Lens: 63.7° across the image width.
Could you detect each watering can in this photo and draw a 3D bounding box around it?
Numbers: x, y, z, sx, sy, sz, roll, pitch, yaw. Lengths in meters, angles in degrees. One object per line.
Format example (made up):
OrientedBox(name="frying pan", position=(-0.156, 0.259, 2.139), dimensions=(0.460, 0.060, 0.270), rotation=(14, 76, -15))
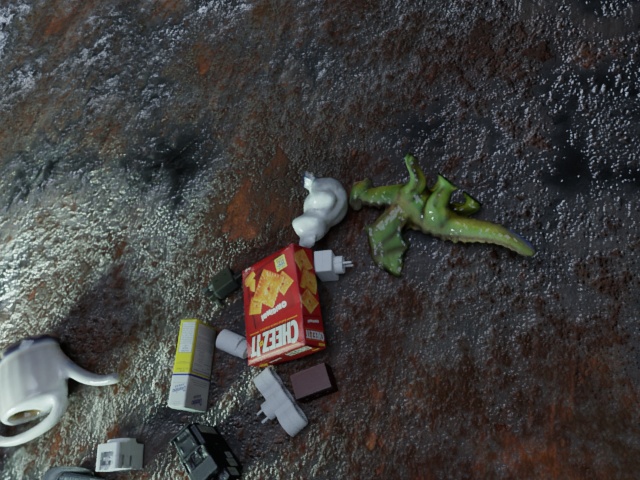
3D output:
OrientedBox(name="watering can", position=(-0.606, 0.308, 1.152), dimensions=(0.347, 0.102, 0.229), rotation=(-29, 60, 3))

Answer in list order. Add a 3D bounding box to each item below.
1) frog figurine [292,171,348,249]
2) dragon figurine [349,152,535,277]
OrientedBox(name="frog figurine", position=(0.003, -0.057, 1.125), dimensions=(0.122, 0.134, 0.163), rotation=(9, 45, -9))
OrientedBox(name="dragon figurine", position=(0.213, -0.026, 1.090), dimensions=(0.241, 0.121, 0.417), rotation=(-50, 58, 10))
